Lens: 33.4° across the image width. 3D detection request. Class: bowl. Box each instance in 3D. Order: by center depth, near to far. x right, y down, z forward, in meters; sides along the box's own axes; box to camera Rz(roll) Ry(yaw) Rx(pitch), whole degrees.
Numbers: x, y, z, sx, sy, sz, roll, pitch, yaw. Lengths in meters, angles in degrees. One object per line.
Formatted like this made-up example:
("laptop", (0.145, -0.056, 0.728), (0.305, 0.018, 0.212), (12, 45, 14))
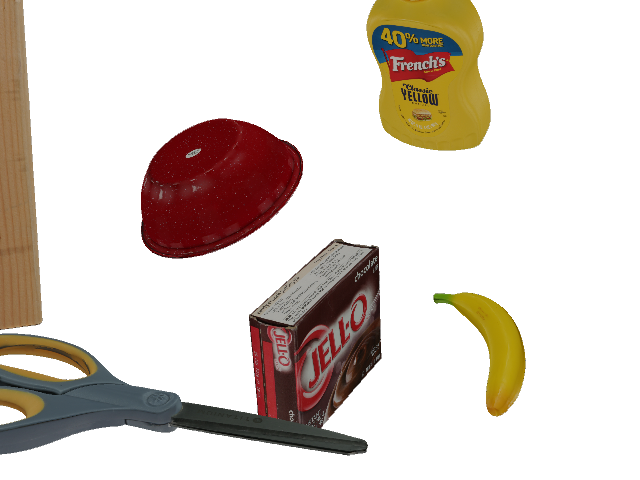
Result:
("bowl", (-0.099, -0.058, 0.939), (0.162, 0.055, 0.162), (-19, 36, 14))

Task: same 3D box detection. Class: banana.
("banana", (0.183, 0.112, 1.144), (0.069, 0.037, 0.198), (-24, 35, 2))

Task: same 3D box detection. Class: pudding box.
("pudding box", (0.000, 0.063, 0.687), (0.039, 0.090, 0.113), (12, 32, 25))

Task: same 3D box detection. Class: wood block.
("wood block", (-0.220, -0.055, 0.626), (0.090, 0.206, 0.090), (-7, 25, -22))

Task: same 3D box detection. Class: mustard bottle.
("mustard bottle", (0.088, -0.161, 0.890), (0.096, 0.058, 0.191), (14, -36, 24))

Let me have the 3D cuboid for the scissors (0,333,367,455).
("scissors", (-0.089, 0.082, 0.473), (0.202, 0.016, 0.096), (15, 27, 26))
